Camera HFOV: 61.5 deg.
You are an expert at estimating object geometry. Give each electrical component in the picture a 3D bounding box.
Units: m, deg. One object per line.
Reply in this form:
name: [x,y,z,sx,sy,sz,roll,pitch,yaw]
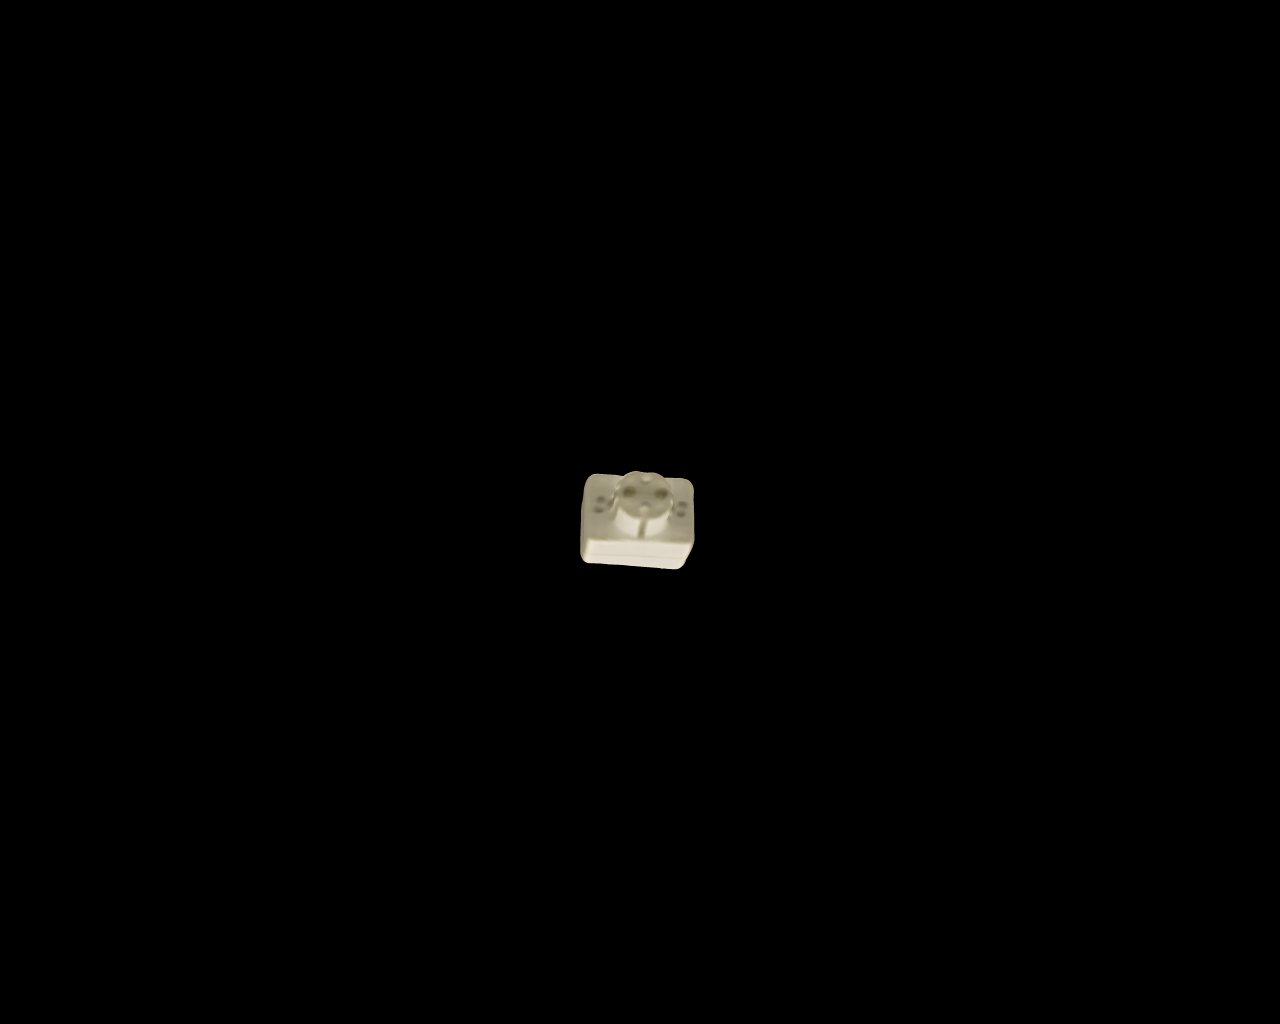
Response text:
electrical component: [0.001,-0.003,0.650,0.066,0.047,0.076,4,-28,-7]
